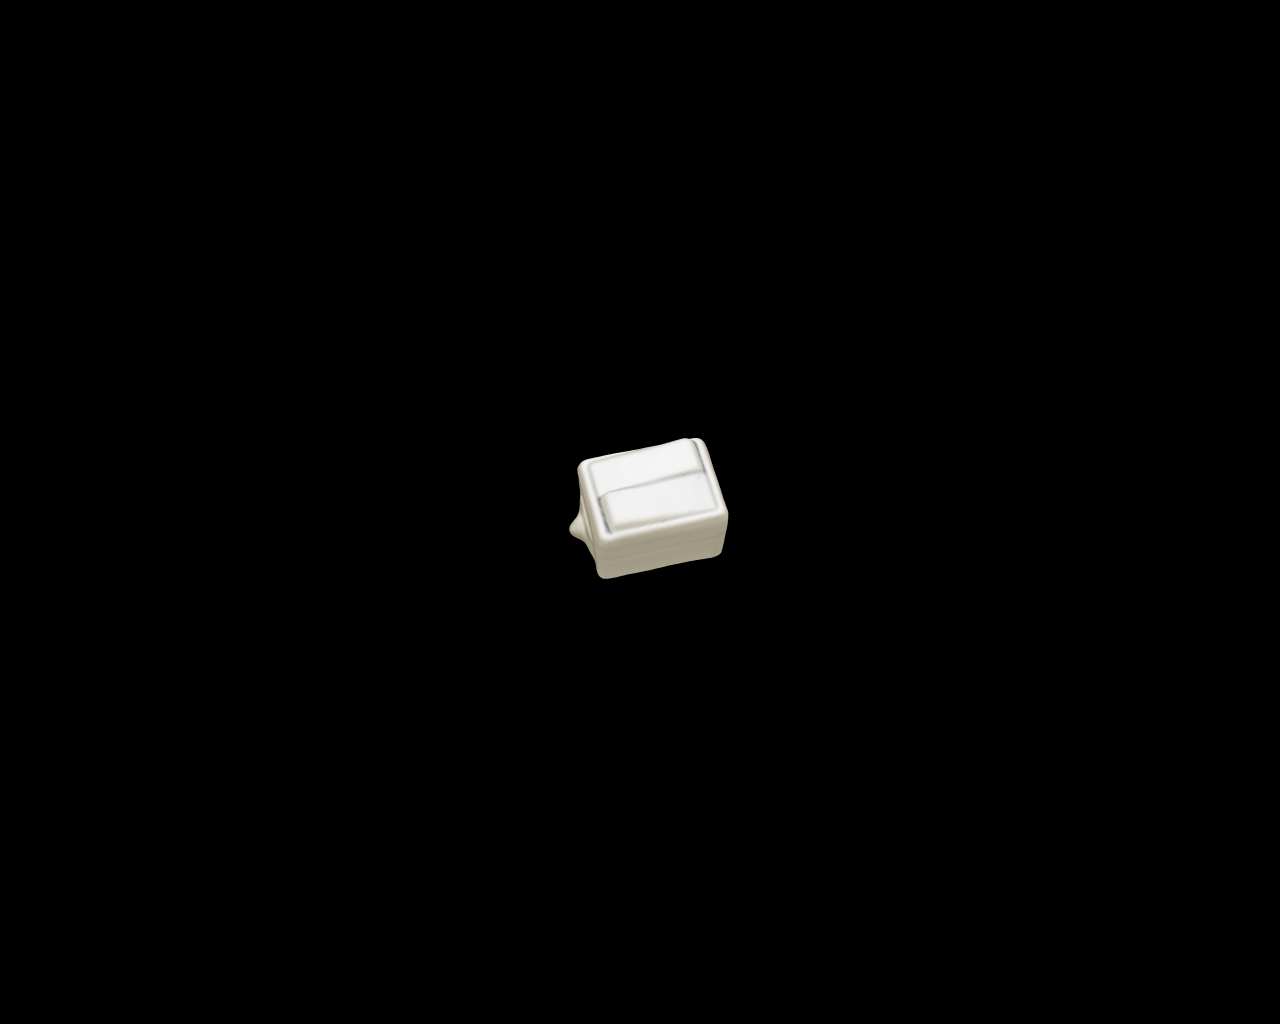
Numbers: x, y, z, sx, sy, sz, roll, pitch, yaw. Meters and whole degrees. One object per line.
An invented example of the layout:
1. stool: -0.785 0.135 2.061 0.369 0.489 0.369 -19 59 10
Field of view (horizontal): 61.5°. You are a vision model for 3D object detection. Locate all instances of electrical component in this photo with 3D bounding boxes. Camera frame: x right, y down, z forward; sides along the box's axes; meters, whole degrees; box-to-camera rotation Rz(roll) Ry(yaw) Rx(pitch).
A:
1. electrical component: 0.001 -0.003 0.650 0.096 0.062 0.061 -11 -29 -6
